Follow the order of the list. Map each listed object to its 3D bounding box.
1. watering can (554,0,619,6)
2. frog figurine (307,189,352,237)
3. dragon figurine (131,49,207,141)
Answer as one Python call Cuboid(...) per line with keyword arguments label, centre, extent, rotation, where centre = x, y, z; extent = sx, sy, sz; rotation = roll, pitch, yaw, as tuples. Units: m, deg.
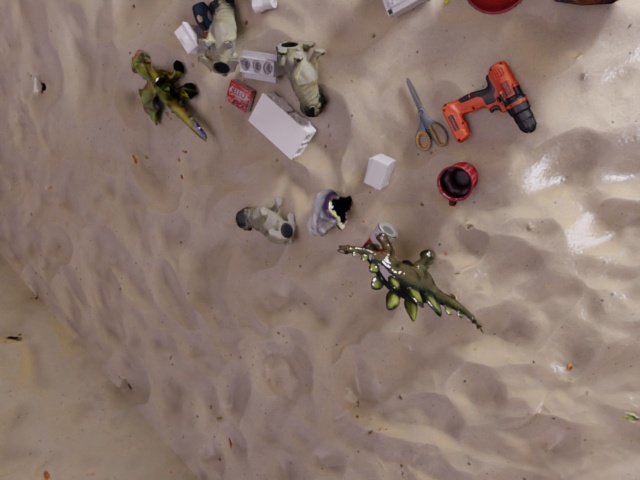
Cuboid(label="watering can", centre=(0.594, -0.585, 1.014), extent=(0.348, 0.105, 0.221), rotation=(11, 114, 28))
Cuboid(label="frog figurine", centre=(0.005, -0.078, 1.552), extent=(0.158, 0.122, 0.139), rotation=(-17, 66, 43))
Cuboid(label="dragon figurine", centre=(-0.533, -0.479, 1.763), extent=(0.240, 0.124, 0.410), rotation=(-25, 92, 53))
